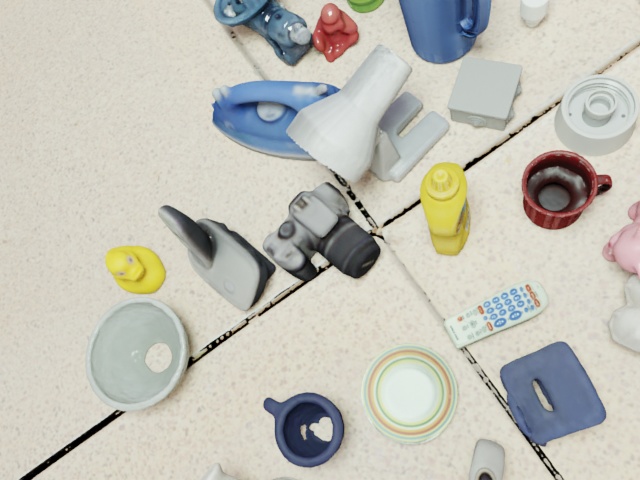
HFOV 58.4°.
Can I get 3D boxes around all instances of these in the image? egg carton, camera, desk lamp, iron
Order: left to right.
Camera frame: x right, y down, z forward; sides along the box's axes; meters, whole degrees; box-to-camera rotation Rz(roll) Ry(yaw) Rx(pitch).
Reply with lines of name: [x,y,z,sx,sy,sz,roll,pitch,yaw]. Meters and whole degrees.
iron: [-0.081,-0.208,0.897,0.257,0.142,0.119,6,76,17]
camera: [0.008,0.003,0.832,0.136,0.101,0.143,41,88,22]
desk lamp: [0.070,-0.163,0.803,0.203,0.214,0.117,-47,68,-1]
egg carton: [0.439,0.106,0.698,0.150,0.069,0.107,25,82,21]

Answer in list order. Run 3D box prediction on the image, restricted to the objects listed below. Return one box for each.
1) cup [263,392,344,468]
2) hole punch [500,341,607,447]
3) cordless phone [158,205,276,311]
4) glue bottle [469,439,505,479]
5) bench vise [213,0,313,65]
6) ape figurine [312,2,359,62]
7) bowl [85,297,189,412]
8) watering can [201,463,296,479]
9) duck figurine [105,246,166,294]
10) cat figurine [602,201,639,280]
cup: [-0.016,0.247,0.769,0.117,0.095,0.092,25,82,21]
hole punch: [0.282,0.191,0.705,0.101,0.091,0.108,-26,69,7]
cordless phone: [-0.155,0.021,0.826,0.147,0.185,0.094,34,85,22]
glue bottle: [0.191,0.274,0.661,0.037,0.173,0.078,11,77,19]
bench vise: [-0.097,-0.396,0.915,0.207,0.220,0.121,21,81,20]
ape figurine: [0.022,-0.350,0.937,0.077,0.092,0.076,2,74,16]
bowl: [-0.264,0.174,0.871,0.167,0.075,0.167,-4,73,14]
watering can: [-0.080,0.351,0.702,0.172,0.194,0.101,17,79,20]
duck figurine: [-0.310,0.040,0.918,0.104,0.086,0.077,28,83,21]
cat figurine: [0.406,-0.005,0.714,0.067,0.118,0.128,31,84,22]
